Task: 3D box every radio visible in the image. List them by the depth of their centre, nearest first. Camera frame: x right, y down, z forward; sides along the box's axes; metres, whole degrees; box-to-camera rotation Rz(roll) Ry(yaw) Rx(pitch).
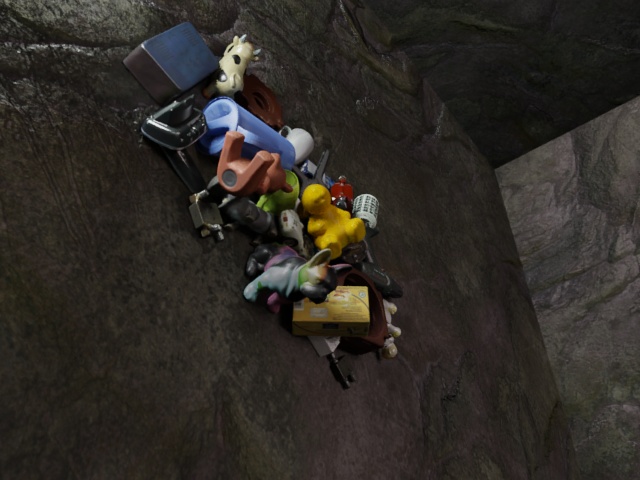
[{"bbox_3d":[-0.327,-0.400,1.218,0.131,0.073,0.230,52,32,-19],"label":"radio"}]

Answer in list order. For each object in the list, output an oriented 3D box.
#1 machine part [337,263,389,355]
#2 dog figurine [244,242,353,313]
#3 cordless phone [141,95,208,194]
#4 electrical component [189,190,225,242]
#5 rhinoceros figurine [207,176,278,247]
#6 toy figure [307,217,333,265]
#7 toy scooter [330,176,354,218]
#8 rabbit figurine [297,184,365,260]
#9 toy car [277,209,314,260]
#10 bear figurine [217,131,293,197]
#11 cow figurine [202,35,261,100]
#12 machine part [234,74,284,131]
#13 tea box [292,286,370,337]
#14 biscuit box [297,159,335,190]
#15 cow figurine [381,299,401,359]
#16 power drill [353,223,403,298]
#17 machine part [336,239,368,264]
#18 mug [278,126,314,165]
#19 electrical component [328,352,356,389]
[{"bbox_3d":[0.079,0.176,1.355,0.200,0.087,0.201,30,44,-43],"label":"machine part"},{"bbox_3d":[-0.043,0.060,1.127,0.108,0.219,0.192,41,36,-38],"label":"dog figurine"},{"bbox_3d":[-0.277,-0.199,1.139,0.184,0.089,0.147,62,27,-22],"label":"cordless phone"},{"bbox_3d":[-0.230,-0.050,1.100,0.078,0.045,0.102,7,59,-53],"label":"electrical component"},{"bbox_3d":[-0.167,-0.068,1.187,0.190,0.073,0.112,40,38,-34],"label":"rhinoceros figurine"},{"bbox_3d":[-0.003,-0.005,1.407,0.064,0.058,0.154,30,39,-48],"label":"toy figure"},{"bbox_3d":[0.054,-0.094,1.470,0.183,0.075,0.135,98,-3,-62],"label":"toy scooter"},{"bbox_3d":[0.012,-0.065,1.275,0.173,0.122,0.163,61,-8,-33],"label":"rabbit figurine"},{"bbox_3d":[-0.052,0.004,1.272,0.201,0.056,0.073,62,15,-55],"label":"toy car"},{"bbox_3d":[-0.124,-0.152,1.137,0.120,0.132,0.196,39,28,18],"label":"bear figurine"},{"bbox_3d":[-0.220,-0.433,1.356,0.085,0.127,0.195,41,38,-37],"label":"cow figurine"},{"bbox_3d":[-0.170,-0.363,1.447,0.179,0.056,0.179,38,36,-34],"label":"machine part"},{"bbox_3d":[0.023,0.158,1.199,0.068,0.170,0.098,94,-1,-50],"label":"tea box"},{"bbox_3d":[0.008,-0.144,1.534,0.202,0.063,0.059,36,37,-38],"label":"biscuit box"},{"bbox_3d":[0.164,0.235,1.455,0.098,0.068,0.167,33,37,-33],"label":"cow figurine"},{"bbox_3d":[0.157,0.063,1.590,0.232,0.086,0.207,19,58,-47],"label":"power drill"},{"bbox_3d":[0.076,0.026,1.404,0.079,0.079,0.243,62,-3,0],"label":"machine part"},{"bbox_3d":[-0.078,-0.256,1.477,0.109,0.081,0.107,55,40,-25],"label":"mug"},{"bbox_3d":[0.053,0.301,1.272,0.094,0.021,0.063,61,29,0],"label":"electrical component"}]
